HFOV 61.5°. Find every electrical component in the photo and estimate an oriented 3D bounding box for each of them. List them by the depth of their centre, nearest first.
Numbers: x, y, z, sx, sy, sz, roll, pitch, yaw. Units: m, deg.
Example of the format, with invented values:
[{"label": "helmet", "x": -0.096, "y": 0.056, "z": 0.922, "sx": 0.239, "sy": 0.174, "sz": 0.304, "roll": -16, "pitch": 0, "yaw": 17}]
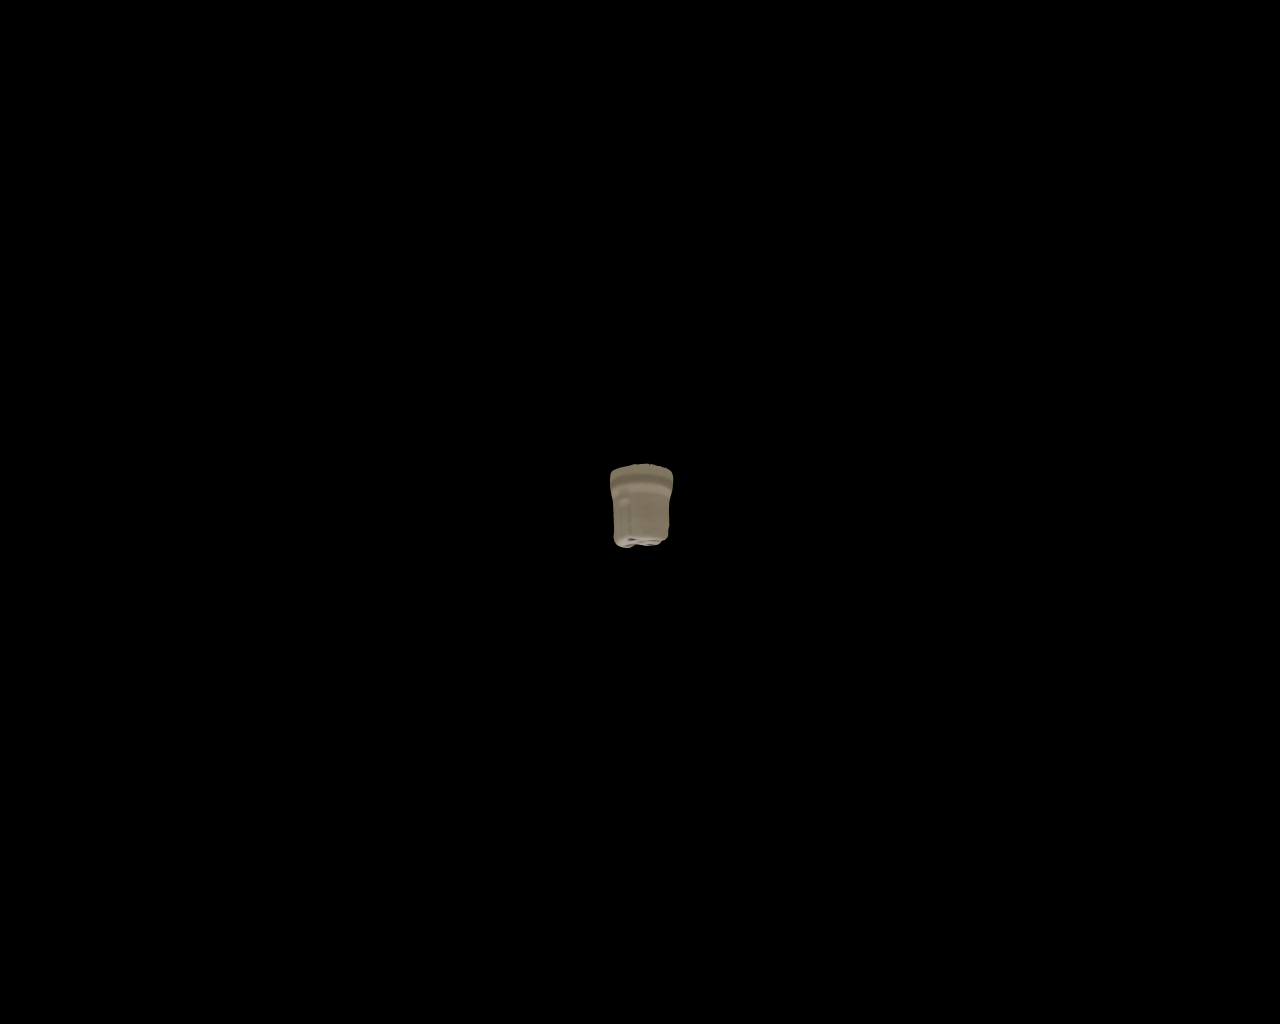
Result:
[{"label": "electrical component", "x": 0.001, "y": -0.003, "z": 0.650, "sx": 0.040, "sy": 0.046, "sz": 0.040, "roll": 0, "pitch": -18, "yaw": 0}]
